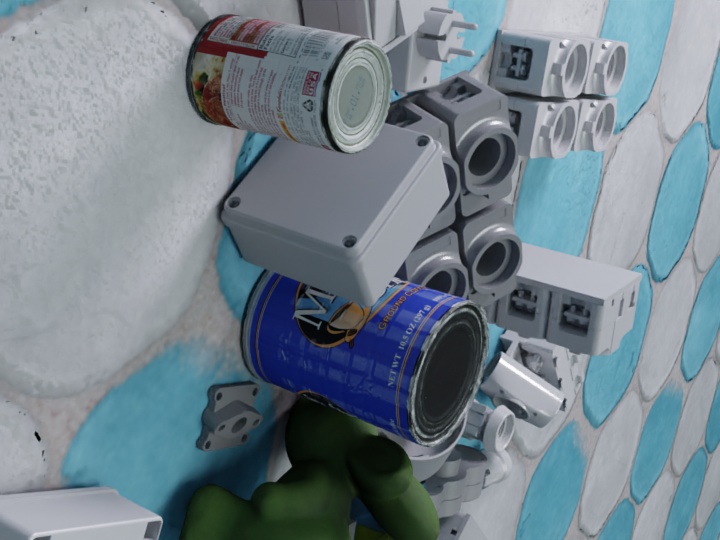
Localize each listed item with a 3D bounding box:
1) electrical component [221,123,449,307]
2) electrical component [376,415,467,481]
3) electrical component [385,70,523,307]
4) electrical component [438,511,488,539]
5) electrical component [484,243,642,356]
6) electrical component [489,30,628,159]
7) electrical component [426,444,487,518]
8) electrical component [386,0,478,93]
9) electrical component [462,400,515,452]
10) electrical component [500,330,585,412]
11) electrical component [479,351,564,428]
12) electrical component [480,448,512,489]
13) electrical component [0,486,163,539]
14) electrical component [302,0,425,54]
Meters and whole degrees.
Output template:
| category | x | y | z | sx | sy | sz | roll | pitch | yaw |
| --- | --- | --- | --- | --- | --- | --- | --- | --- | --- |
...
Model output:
| category | x | y | z | sx | sy | sz | roll | pitch | yaw |
| --- | --- | --- | --- | --- | --- | --- | --- | --- | --- |
| electrical component | -0.014 | -0.045 | 0.701 | 0.108 | 0.109 | 0.056 | -55 | 148 | -27 |
| electrical component | 0.039 | 0.121 | 0.886 | 0.099 | 0.099 | 0.064 | -53 | 176 | -28 |
| electrical component | 0.065 | -0.045 | 0.839 | 0.105 | 0.060 | 0.186 | -27 | 131 | -21 |
| electrical component | 0.053 | 0.327 | 1.047 | 0.186 | 0.060 | 0.105 | -59 | 147 | -20 |
| electrical component | 0.167 | 0.025 | 0.985 | 0.089 | 0.150 | 0.061 | -23 | 123 | -52 |
| electrical component | 0.190 | -0.166 | 1.010 | 0.186 | 0.060 | 0.105 | -16 | 118 | -54 |
| electrical component | 0.075 | 0.189 | 1.018 | 0.138 | 0.052 | 0.073 | -15 | 118 | -55 |
| electrical component | 0.050 | -0.170 | 0.770 | 0.047 | 0.076 | 0.083 | -23 | 124 | -52 |
| electrical component | 0.120 | 0.152 | 1.068 | 0.066 | 0.055 | 0.048 | 39 | 72 | -57 |
| electrical component | 0.199 | 0.099 | 1.159 | 0.078 | 0.063 | 0.121 | -55 | 145 | -26 |
| electrical component | 0.158 | 0.127 | 1.106 | 0.044 | 0.077 | 0.079 | -57 | -177 | -22 |
| electrical component | 0.132 | 0.210 | 1.134 | 0.046 | 0.040 | 0.040 | -16 | 119 | -48 |
| electrical component | -0.178 | 0.184 | 0.608 | 0.109 | 0.056 | 0.108 | 12 | 95 | -59 |
| electrical component | 0.001 | -0.191 | 0.696 | 0.062 | 0.061 | 0.096 | -43 | 139 | -40 |
